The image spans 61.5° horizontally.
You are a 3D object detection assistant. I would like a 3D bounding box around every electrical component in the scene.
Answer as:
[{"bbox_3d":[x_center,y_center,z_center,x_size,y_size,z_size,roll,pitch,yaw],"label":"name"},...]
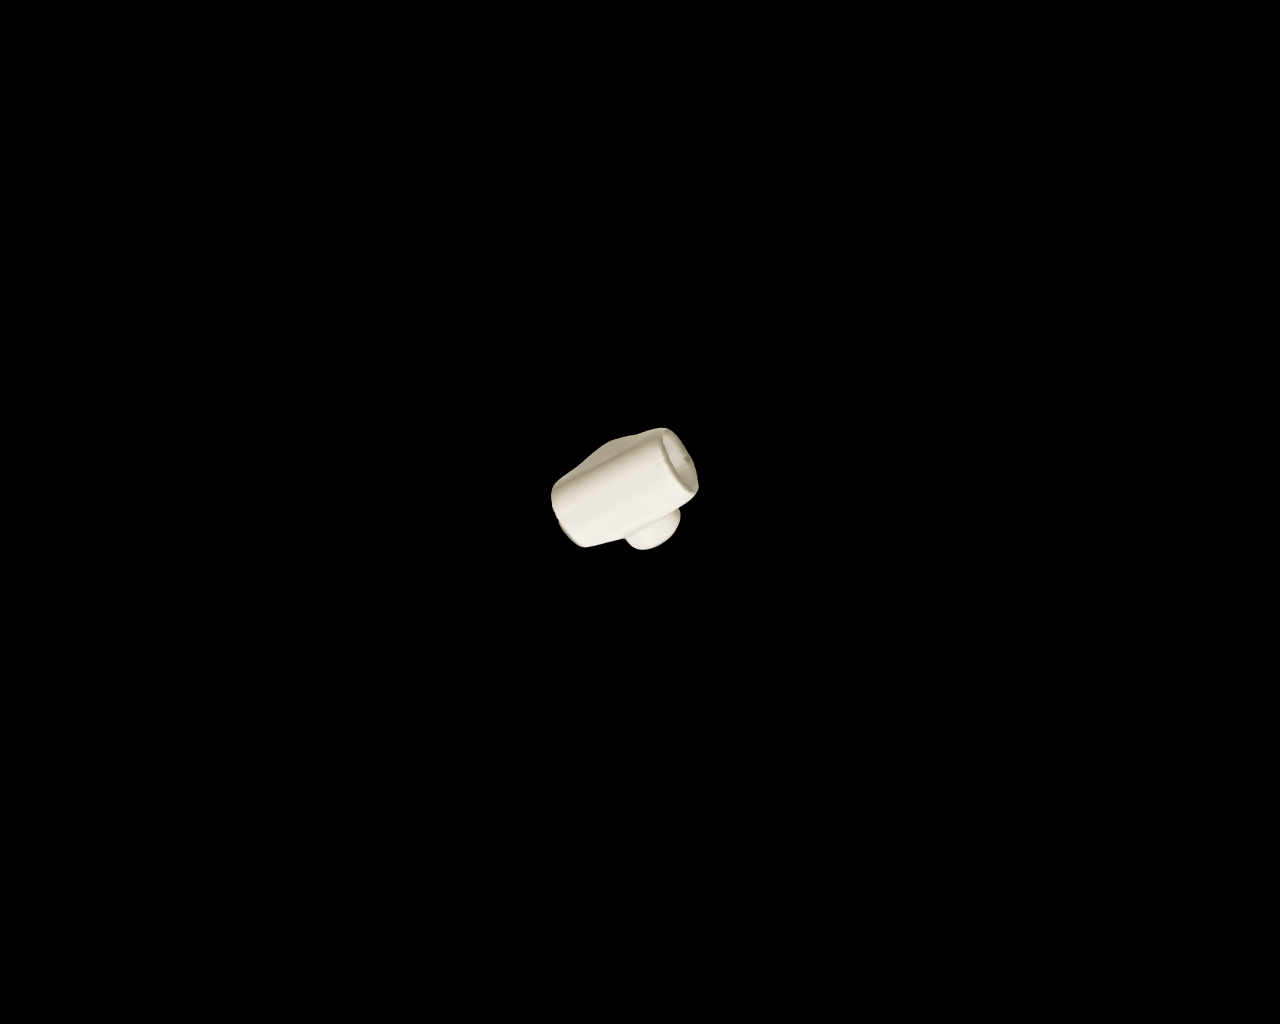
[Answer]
[{"bbox_3d":[0.001,-0.003,0.650,0.077,0.079,0.043,-27,33,19],"label":"electrical component"}]
